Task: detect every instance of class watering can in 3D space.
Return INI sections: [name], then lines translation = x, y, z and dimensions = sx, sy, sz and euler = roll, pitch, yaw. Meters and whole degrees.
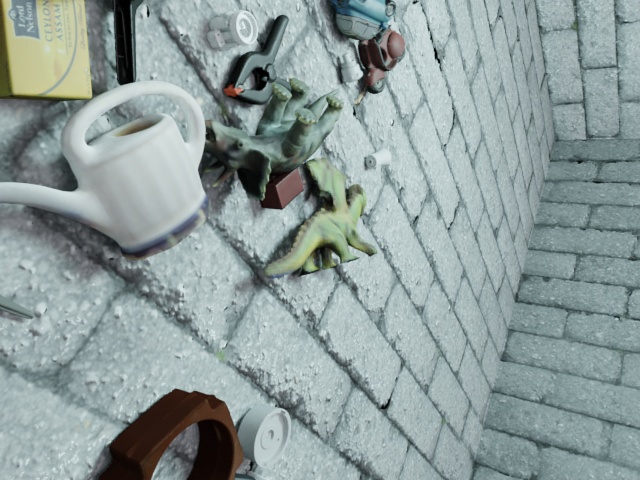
[watering can]
translation = -0.268, -0.067, 0.673
dimensions = 0.354, 0.104, 0.220
euler = -46, 129, -38

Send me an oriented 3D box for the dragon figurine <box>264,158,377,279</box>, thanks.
[dragon figurine]
translation = 0.003, -0.055, 1.100
dimensions = 0.411, 0.121, 0.244
euler = -4, 80, -57
